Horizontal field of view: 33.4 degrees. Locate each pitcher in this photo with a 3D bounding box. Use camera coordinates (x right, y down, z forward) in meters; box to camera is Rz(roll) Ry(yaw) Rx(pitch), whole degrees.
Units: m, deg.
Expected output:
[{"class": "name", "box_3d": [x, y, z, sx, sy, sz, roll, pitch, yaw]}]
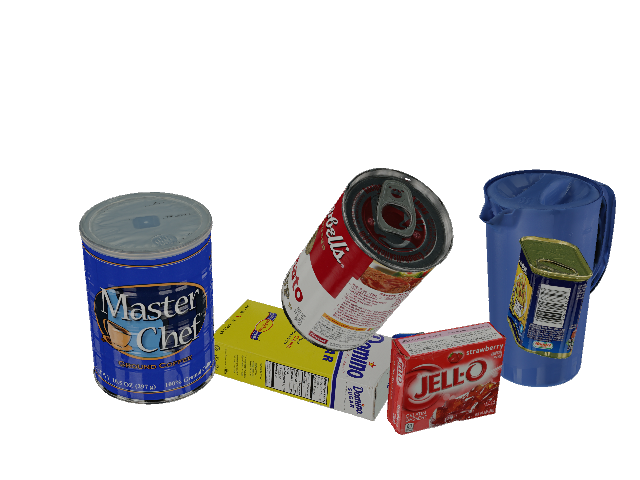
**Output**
[{"class": "pitcher", "box_3d": [0.268, 0.043, 1.264, 0.149, 0.243, 0.144, 4, 24, 15]}]

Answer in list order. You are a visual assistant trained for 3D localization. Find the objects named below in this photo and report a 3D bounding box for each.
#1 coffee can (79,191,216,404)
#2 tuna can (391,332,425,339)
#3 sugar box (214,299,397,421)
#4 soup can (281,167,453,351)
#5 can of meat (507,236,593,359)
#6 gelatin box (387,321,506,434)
[{"class": "coffee can", "box_3d": [-0.137, 0.045, 0.862, 0.103, 0.140, 0.103, 1, 29, -1]}, {"class": "tuna can", "box_3d": [0.103, 0.148, 1.223, 0.034, 0.086, 0.086, -5, -2, 26]}, {"class": "sugar box", "box_3d": [-0.013, 0.114, 1.046, 0.176, 0.048, 0.093, 11, 28, 19]}, {"class": "soup can", "box_3d": [0.025, 0.014, 0.628, 0.068, 0.068, 0.102, 0, -32, -26]}, {"class": "can of meat", "box_3d": [0.212, 0.052, 0.999, 0.057, 0.084, 0.102, 8, 18, 0]}, {"class": "gelatin box", "box_3d": [0.097, 0.108, 0.835, 0.089, 0.073, 0.030, -8, 29, -21]}]
